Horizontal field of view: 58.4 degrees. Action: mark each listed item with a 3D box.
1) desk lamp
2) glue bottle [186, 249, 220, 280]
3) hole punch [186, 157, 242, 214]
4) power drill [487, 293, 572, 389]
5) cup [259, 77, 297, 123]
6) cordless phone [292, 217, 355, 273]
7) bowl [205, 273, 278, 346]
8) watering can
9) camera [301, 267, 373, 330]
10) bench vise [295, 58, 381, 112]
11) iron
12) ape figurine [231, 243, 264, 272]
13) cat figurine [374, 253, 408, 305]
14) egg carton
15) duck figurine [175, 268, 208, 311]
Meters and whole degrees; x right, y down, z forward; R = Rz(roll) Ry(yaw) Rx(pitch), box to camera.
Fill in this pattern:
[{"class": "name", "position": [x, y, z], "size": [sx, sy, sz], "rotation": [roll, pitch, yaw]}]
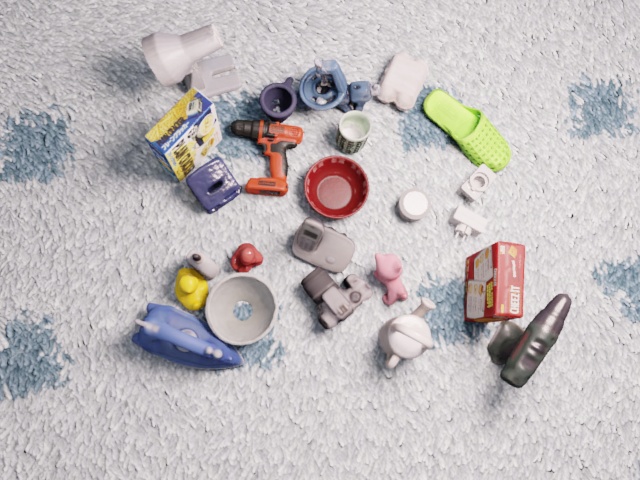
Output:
[{"class": "desk lamp", "position": [-0.303, -0.430, 1.371], "size": [0.203, 0.213, 0.118], "rotation": [-19, 81, -8]}, {"class": "glue bottle", "position": [-0.273, 0.049, 1.300], "size": [0.078, 0.173, 0.037], "rotation": [32, 78, 2]}, {"class": "hole punch", "position": [-0.253, -0.131, 1.379], "size": [0.109, 0.091, 0.101], "rotation": [-38, 84, -11]}, {"class": "power drill", "position": [0.470, 0.228, 1.314], "size": [0.075, 0.208, 0.230], "rotation": [31, 78, 2]}, {"class": "cup", "position": [-0.099, -0.344, 1.433], "size": [0.091, 0.095, 0.118], "rotation": [26, 78, 1]}, {"class": "cordless phone", "position": [0.012, 0.005, 1.328], "size": [0.147, 0.185, 0.094], "rotation": [21, 78, 0]}, {"class": "bowl", "position": [-0.180, 0.162, 1.337], "size": [0.167, 0.074, 0.167], "rotation": [1, 79, -5]}, {"class": "watering can", "position": [0.201, 0.212, 1.300], "size": [0.101, 0.194, 0.173], "rotation": [11, 78, -3]}, {"class": "camera", "position": [0.032, 0.120, 1.351], "size": [0.143, 0.100, 0.137], "rotation": [-40, 85, -11]}, {"class": "bench vise", "position": [0.043, -0.389, 1.391], "size": [0.207, 0.219, 0.121], "rotation": [-17, 81, -8]}, {"class": "iron", "position": [-0.292, 0.227, 1.280], "size": [0.258, 0.141, 0.119], "rotation": [21, 78, -1]}, {"class": "ape figurine", "position": [-0.172, 0.041, 1.352], "size": [0.078, 0.092, 0.076], "rotation": [6, 78, -4]}, {"class": "cat figurine", "position": [0.173, 0.086, 1.361], "size": [0.067, 0.117, 0.128], "rotation": [-22, 82, -9]}, {"class": "egg carton", "position": [0.213, -0.413, 1.487], "size": [0.107, 0.069, 0.150], "rotation": [23, 78, 0]}, {"class": "duck figurine", "position": [-0.302, 0.111, 1.330], "size": [0.077, 0.086, 0.104], "rotation": [-19, 81, -8]}]
